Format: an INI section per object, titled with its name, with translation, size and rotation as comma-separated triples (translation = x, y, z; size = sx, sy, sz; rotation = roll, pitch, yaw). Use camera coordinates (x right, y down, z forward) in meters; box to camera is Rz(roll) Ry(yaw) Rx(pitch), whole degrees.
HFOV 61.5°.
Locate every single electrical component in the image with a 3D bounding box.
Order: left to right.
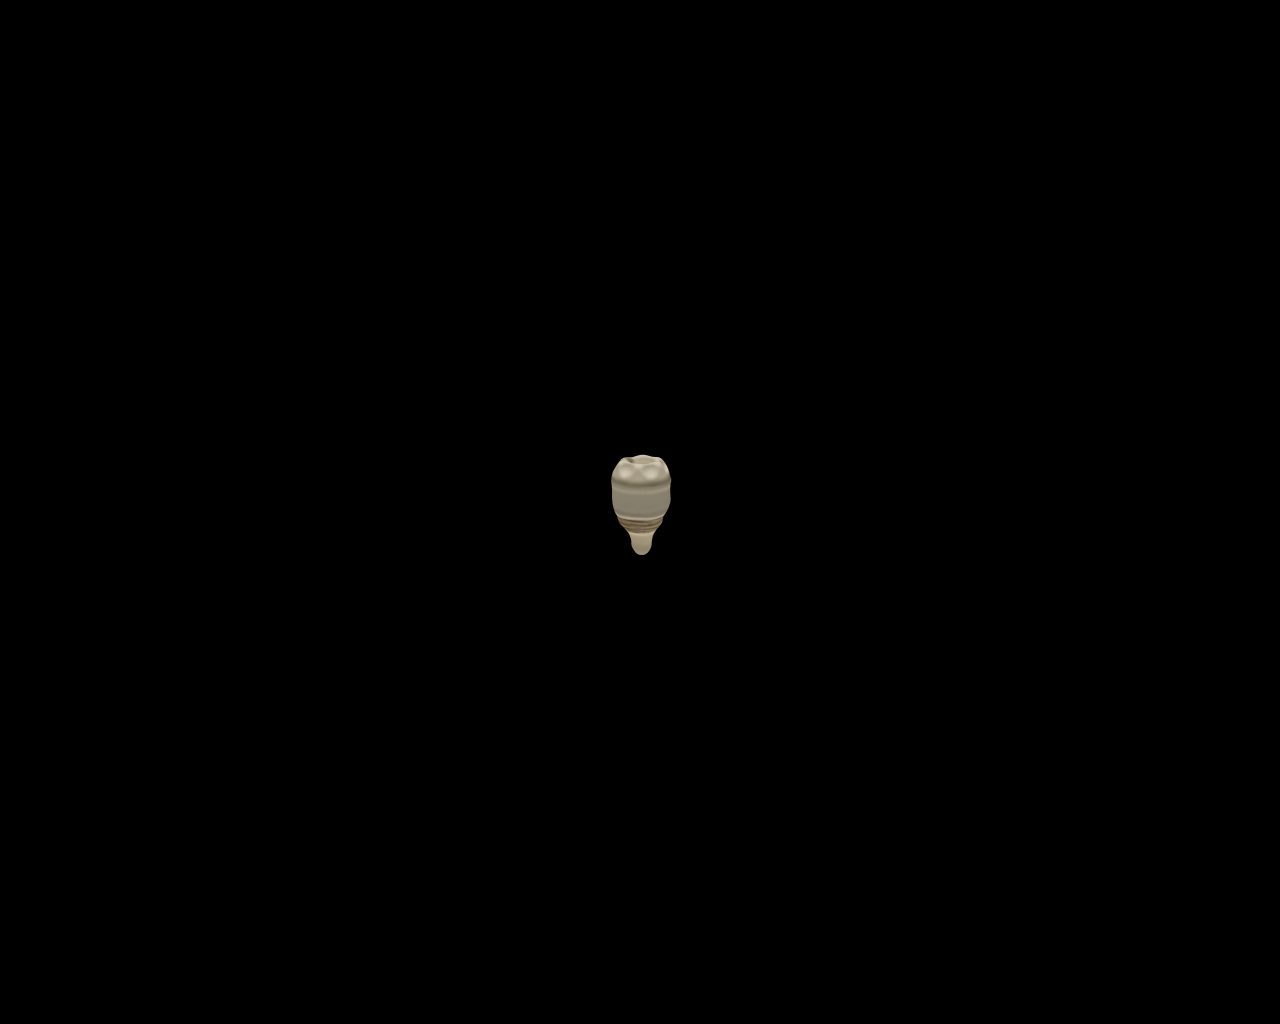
[electrical component]
translation = 0.001, -0.003, 0.650
size = 0.035, 0.061, 0.035
rotation = 0, 18, 0
